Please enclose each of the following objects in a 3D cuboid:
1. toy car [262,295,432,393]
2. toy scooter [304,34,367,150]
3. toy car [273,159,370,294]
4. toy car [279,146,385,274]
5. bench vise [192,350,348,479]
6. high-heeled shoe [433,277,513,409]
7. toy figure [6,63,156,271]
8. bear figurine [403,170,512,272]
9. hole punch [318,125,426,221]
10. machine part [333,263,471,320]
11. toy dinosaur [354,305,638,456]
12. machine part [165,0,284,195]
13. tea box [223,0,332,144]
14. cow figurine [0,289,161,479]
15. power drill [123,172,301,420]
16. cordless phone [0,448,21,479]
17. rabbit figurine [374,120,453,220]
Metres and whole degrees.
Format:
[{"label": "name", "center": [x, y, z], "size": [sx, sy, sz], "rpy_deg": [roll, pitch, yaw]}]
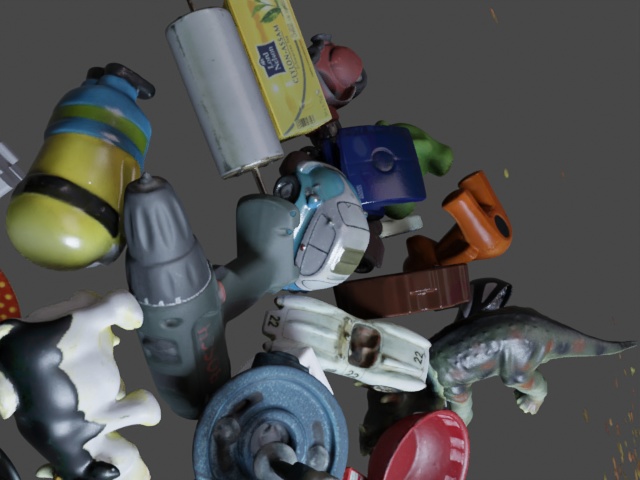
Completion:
[{"label": "toy car", "center": [0.032, 0.120, 0.614], "size": [0.202, 0.056, 0.073], "rpy_deg": [19, 64, -12]}, {"label": "toy scooter", "center": [-0.002, -0.228, 0.756], "size": [0.135, 0.075, 0.184], "rpy_deg": [44, 50, -32]}, {"label": "toy car", "center": [-0.001, -0.002, 0.602], "size": [0.109, 0.103, 0.161], "rpy_deg": [15, 100, -51]}, {"label": "toy car", "center": [0.018, -0.036, 0.721], "size": [0.202, 0.053, 0.089], "rpy_deg": [46, 36, -26]}, {"label": "bench vise", "center": [-0.046, 0.183, 0.382], "size": [0.129, 0.240, 0.223], "rpy_deg": [35, 66, -10]}, {"label": "high-heeled shoe", "center": [0.240, 0.174, 0.853], "size": [0.086, 0.145, 0.249], "rpy_deg": [40, 46, -36]}, {"label": "toy figure", "center": [-0.189, -0.061, 0.435], "size": [0.089, 0.082, 0.180], "rpy_deg": [19, 66, -35]}, {"label": "bear figurine", "center": [0.190, 0.001, 0.831], "size": [0.132, 0.196, 0.120], "rpy_deg": [56, 42, -5]}, {"label": "hole punch", "center": [0.069, -0.090, 0.701], "size": [0.115, 0.092, 0.142], "rpy_deg": [2, 74, -48]}, {"label": "machine part", "center": [0.107, 0.069, 0.703], "size": [0.179, 0.179, 0.056], "rpy_deg": [-1, 80, -53]}, {"label": "toy dinosaur", "center": [0.224, 0.153, 0.719], "size": [0.192, 0.405, 0.131], "rpy_deg": [62, 6, -48]}, {"label": "machine part", "center": [-0.103, -0.157, 0.589], "size": [0.079, 0.079, 0.243], "rpy_deg": [-29, 99, -54]}, {"label": "tea box", "center": [-0.056, -0.205, 0.639], "size": [0.068, 0.098, 0.169], "rpy_deg": [-24, 96, -14]}, {"label": "cow figurine", "center": [-0.170, 0.124, 0.376], "size": [0.098, 0.068, 0.167], "rpy_deg": [-23, 111, -56]}, {"label": "power drill", "center": [-0.086, 0.026, 0.479], "size": [0.207, 0.086, 0.231], "rpy_deg": [-58, 152, -61]}, {"label": "cordless phone", "center": [-0.264, 0.140, 0.272], "size": [0.184, 0.089, 0.146], "rpy_deg": [44, 43, -18]}, {"label": "rabbit figurine", "center": [0.120, -0.111, 0.822], "size": [0.159, 0.121, 0.170], "rpy_deg": [45, 37, -20]}]
